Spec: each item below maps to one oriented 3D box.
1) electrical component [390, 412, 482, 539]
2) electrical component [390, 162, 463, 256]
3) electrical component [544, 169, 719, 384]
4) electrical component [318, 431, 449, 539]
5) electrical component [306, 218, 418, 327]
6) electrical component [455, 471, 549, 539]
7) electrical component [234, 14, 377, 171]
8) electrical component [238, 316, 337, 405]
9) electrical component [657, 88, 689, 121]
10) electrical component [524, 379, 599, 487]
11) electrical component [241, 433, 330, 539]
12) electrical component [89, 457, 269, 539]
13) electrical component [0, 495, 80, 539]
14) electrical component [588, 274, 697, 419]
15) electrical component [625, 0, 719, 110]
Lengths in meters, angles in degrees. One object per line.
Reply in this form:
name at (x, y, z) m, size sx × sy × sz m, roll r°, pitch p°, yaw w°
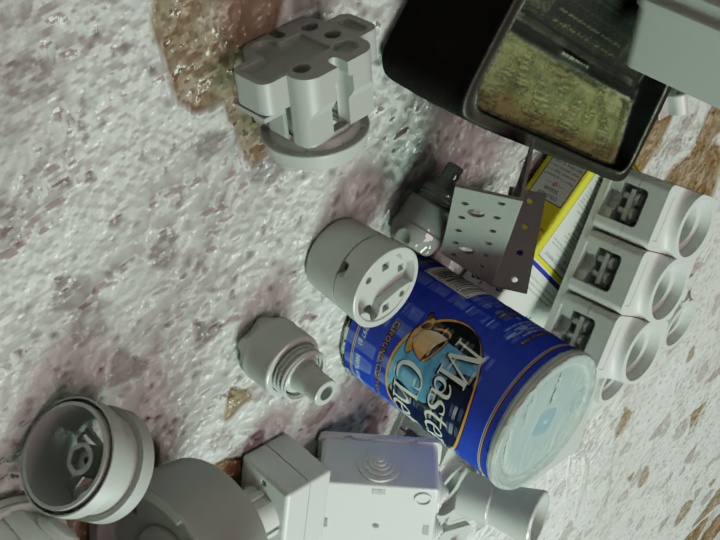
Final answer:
electrical component at (0.052, 0.201, 0.885) m, size 0.105 × 0.060 × 0.186 m, roll 3°, pitch 116°, yaw -52°
electrical component at (0.047, -0.041, 0.698) m, size 0.061 × 0.035 × 0.035 m, roll -59°, pitch 146°, yaw 0°
electrical component at (0.206, 0.005, 0.811) m, size 0.089 × 0.062 × 0.150 m, roll 8°, pitch 106°, yaw -50°
electrical component at (0.011, 0.166, 0.773) m, size 0.048 × 0.100 × 0.099 m, roll -86°, pitch 180°, yaw -53°
electrical component at (0.000, 0.000, 0.662) m, size 0.055 × 0.047 × 0.055 m, roll -32°, pitch 139°, yaw -32°
electrical component at (0.105, 0.178, 0.815) m, size 0.044 × 0.065 × 0.044 m, roll -40°, pitch 138°, yaw -50°
electrical component at (-0.025, -0.088, 0.549) m, size 0.078 × 0.058 × 0.057 m, roll -34°, pitch 138°, yaw -30°
electrical component at (-0.041, 0.058, 0.646) m, size 0.043 × 0.062 × 0.043 m, roll -32°, pitch 140°, yaw -32°
electrical component at (0.211, -0.145, 0.795) m, size 0.048 × 0.066 × 0.055 m, roll -29°, pitch 119°, yaw -32°
electrical component at (0.154, 0.102, 0.927) m, size 0.089 × 0.062 × 0.150 m, roll -25°, pitch 136°, yaw -38°
electrical component at (-0.065, 0.160, 0.715) m, size 0.077 × 0.047 × 0.065 m, roll -24°, pitch 135°, yaw -38°
electrical component at (-0.099, 0.162, 0.626) m, size 0.060 × 0.108 × 0.108 m, roll -22°, pitch 134°, yaw -49°
electrical component at (-0.183, 0.164, 0.570) m, size 0.080 × 0.051 × 0.080 m, roll -32°, pitch 139°, yaw -32°
electrical component at (0.245, 0.061, 1.006) m, size 0.150 × 0.062 × 0.089 m, roll -32°, pitch 140°, yaw -31°
electrical component at (0.226, -0.138, 0.639) m, size 0.078 × 0.113 × 0.057 m, roll -27°, pitch 138°, yaw -35°
